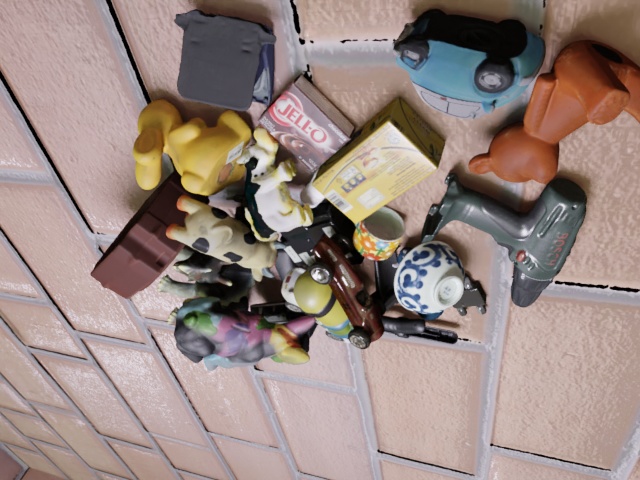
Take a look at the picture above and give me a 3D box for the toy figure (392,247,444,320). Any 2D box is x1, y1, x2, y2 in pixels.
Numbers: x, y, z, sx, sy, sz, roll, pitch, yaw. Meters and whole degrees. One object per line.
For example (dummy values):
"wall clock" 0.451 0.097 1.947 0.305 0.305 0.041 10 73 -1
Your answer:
"toy figure" 0.165 0.068 0.903 0.058 0.064 0.154 39 159 59

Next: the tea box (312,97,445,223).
"tea box" 0.080 -0.107 0.760 0.098 0.068 0.169 41 134 -17

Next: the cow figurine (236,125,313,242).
"cow figurine" -0.082 -0.087 0.818 0.098 0.068 0.167 -20 92 15

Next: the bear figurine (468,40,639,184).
"bear figurine" 0.272 -0.120 0.617 0.120 0.132 0.195 3 137 -26

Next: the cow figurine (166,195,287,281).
"cow figurine" -0.138 0.001 0.861 0.127 0.085 0.194 22 173 24

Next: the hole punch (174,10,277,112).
"hole punch" -0.120 -0.238 0.724 0.142 0.092 0.115 16 107 13

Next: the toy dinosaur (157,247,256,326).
"toy dinosaur" -0.211 0.124 1.098 0.192 0.131 0.404 13 142 14

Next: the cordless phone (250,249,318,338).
"cordless phone" -0.080 0.103 1.050 0.147 0.089 0.184 -8 117 28

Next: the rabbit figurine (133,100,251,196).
"rabbit figurine" -0.214 -0.142 0.822 0.173 0.162 0.121 40 151 9

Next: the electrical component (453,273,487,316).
"electrical component" 0.247 0.094 0.918 0.063 0.021 0.093 -12 127 34

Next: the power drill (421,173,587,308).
"power drill" 0.255 -0.002 0.777 0.207 0.086 0.231 23 136 8

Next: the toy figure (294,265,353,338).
"toy figure" 0.026 0.115 0.916 0.082 0.089 0.180 -14 131 26

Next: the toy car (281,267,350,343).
"toy car" 0.007 0.122 0.995 0.056 0.073 0.201 -10 140 45

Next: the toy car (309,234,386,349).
"toy car" 0.050 0.080 0.849 0.053 0.089 0.202 -7 121 39

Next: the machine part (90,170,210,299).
"machine part" -0.290 -0.008 0.931 0.087 0.201 0.201 39 135 -18

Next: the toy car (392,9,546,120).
"toy car" 0.163 -0.190 0.612 0.162 0.109 0.102 16 141 15

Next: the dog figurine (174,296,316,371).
"dog figurine" -0.120 0.166 0.946 0.219 0.108 0.191 -5 148 22

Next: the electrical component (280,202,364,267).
"electrical component" -0.002 -0.003 0.910 0.134 0.058 0.114 -14 123 35

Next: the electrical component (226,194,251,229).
"electrical component" -0.126 -0.041 0.943 0.078 0.045 0.102 -4 140 -11

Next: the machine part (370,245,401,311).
"machine part" 0.112 0.068 0.924 0.039 0.084 0.138 31 136 45
